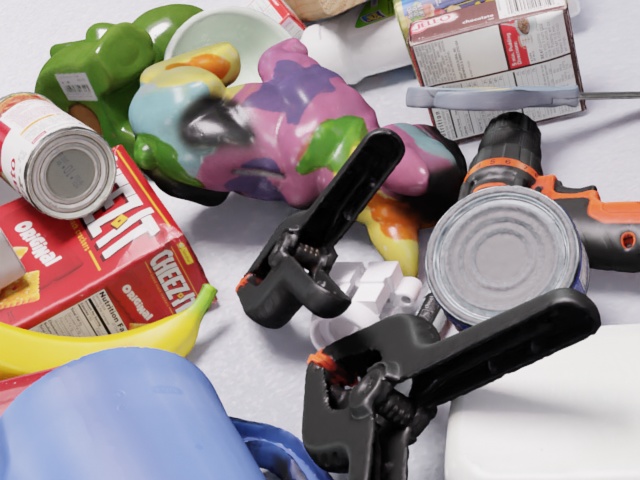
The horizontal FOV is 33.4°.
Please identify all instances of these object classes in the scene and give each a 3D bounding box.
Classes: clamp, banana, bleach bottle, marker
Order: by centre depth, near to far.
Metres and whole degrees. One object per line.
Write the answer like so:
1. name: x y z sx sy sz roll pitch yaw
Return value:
1. clamp: 0.032 0.090 0.525 0.164 0.036 0.210 -54 17 -14
2. marker: 0.053 0.069 0.626 0.020 0.020 0.121 6 45 32
3. clamp: -0.004 0.001 0.646 0.120 0.039 0.172 -60 16 -21
4. banana: -0.162 0.065 0.672 0.197 0.069 0.037 -1 -6 -21
5. bleach bottle: 0.083 -0.186 0.893 0.251 0.068 0.102 -17 28 14

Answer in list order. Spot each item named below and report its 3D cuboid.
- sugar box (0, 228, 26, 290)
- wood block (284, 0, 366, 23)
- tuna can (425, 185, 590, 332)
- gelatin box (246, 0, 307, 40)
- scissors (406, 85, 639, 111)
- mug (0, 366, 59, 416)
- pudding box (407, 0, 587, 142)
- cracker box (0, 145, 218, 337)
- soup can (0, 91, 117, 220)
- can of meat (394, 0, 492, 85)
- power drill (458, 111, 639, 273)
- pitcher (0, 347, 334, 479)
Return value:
1. sugar box: -0.277 -0.003 0.744 0.093 0.048 0.176 -32 39 -15
2. wood block: 0.012 -0.246 0.917 0.091 0.090 0.206 -26 12 -4
3. tuna can: 0.101 0.014 0.580 0.086 0.033 0.086 -8 66 19
4. gelatin box: -0.058 -0.175 0.955 0.089 0.030 0.073 -45 35 11
5. scissors: 0.158 -0.095 0.712 0.202 0.016 0.096 1 11 7
6. mug: -0.164 0.130 0.615 0.081 0.093 0.117 -15 63 1
7. pudding box: 0.128 -0.124 0.768 0.113 0.090 0.039 -11 37 14
8. cracker box: -0.203 0.032 0.759 0.213 0.072 0.164 -30 37 -10
9. soup can: -0.194 -0.061 0.759 0.068 0.068 0.102 -36 37 -18
10. can of meat: 0.109 -0.154 0.807 0.084 0.102 0.057 -15 34 13
11. power drill: 0.176 -0.026 0.652 0.188 0.057 0.184 -6 41 24
12. pitcher: -0.051 0.165 0.485 0.149 0.145 0.243 -41 42 -4
